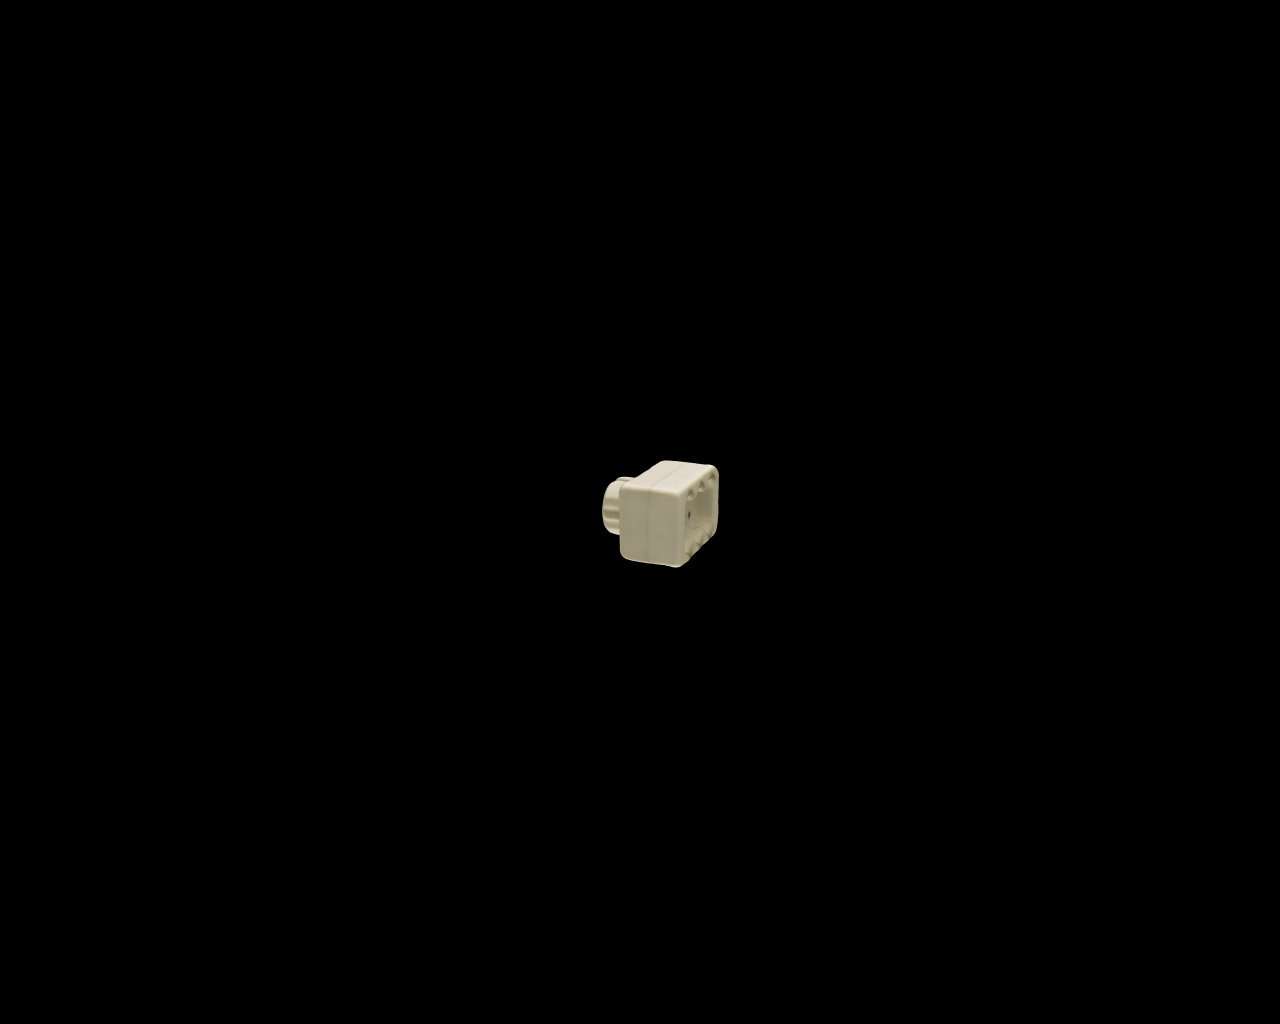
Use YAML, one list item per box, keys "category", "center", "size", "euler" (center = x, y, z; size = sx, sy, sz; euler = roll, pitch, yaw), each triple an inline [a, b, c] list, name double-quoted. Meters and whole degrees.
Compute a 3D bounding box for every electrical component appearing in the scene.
- category: "electrical component"
  center: [0.001, -0.003, 0.650]
  size: [0.077, 0.047, 0.066]
  euler: [8, 20, 22]
